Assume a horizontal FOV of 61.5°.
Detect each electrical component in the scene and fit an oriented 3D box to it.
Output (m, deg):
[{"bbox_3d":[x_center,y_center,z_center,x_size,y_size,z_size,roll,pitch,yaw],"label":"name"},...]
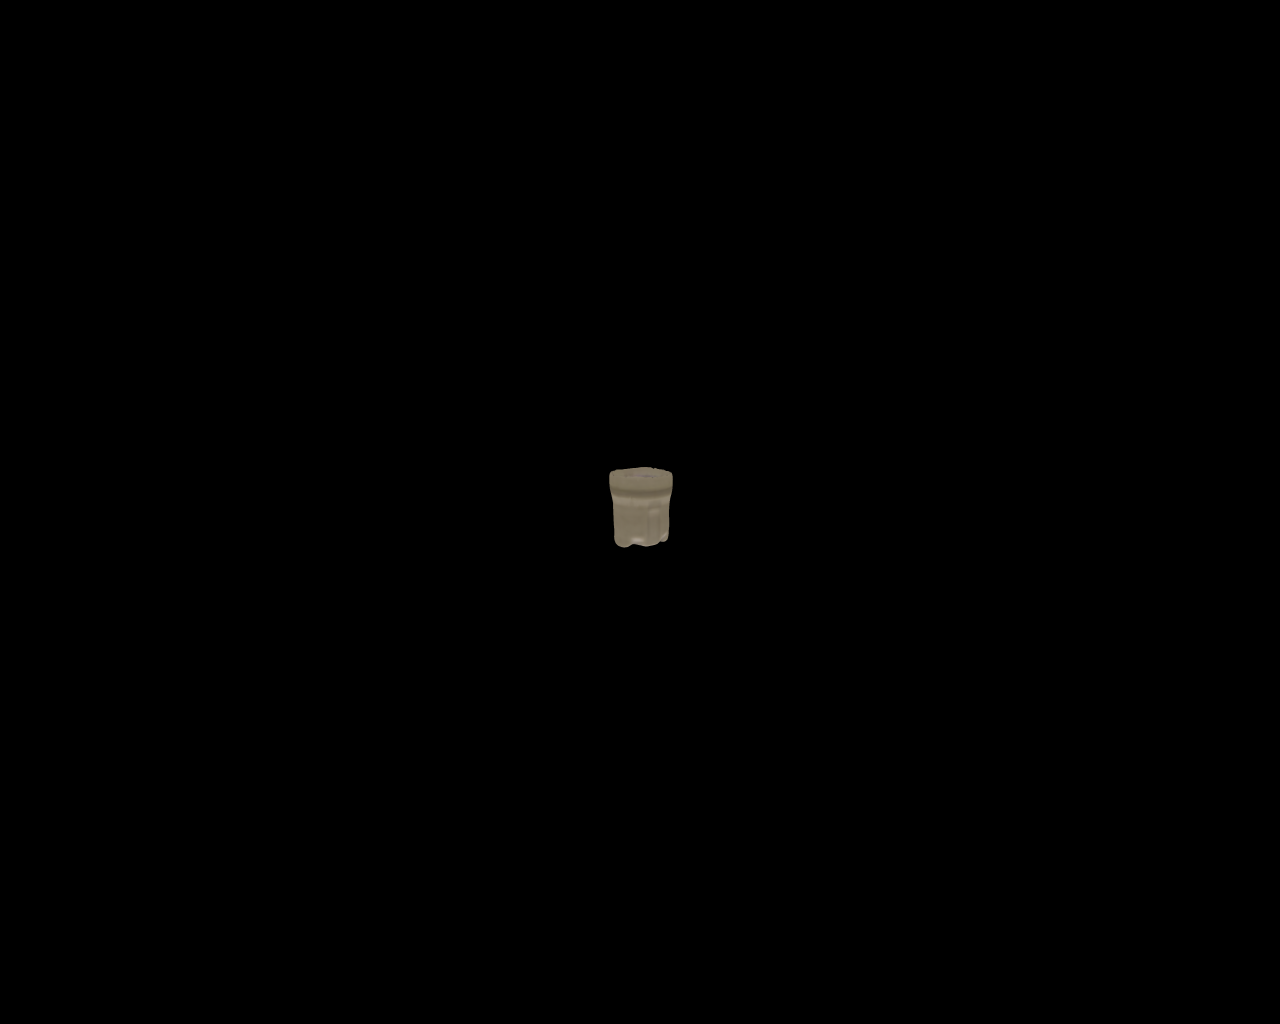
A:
[{"bbox_3d":[0.001,-0.003,0.650,0.040,0.046,0.040,0,13,0],"label":"electrical component"}]
